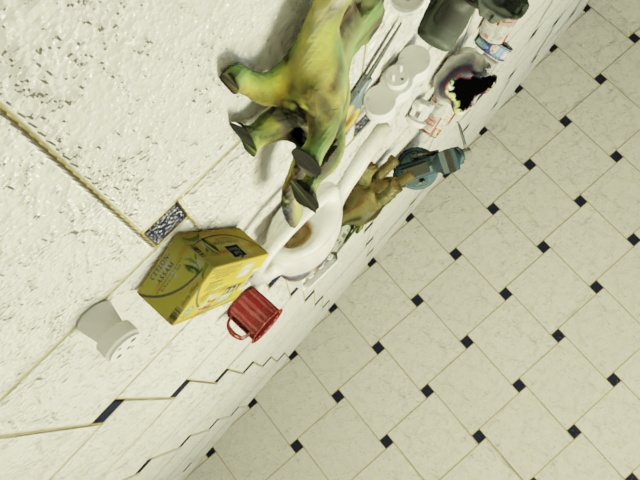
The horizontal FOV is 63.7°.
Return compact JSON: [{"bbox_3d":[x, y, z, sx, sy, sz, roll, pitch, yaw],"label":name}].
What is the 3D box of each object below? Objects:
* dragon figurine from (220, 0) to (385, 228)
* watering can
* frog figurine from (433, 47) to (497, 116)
[{"bbox_3d":[0.015,-0.170,0.576,0.245,0.122,0.404,-56,172,-15],"label":"dragon figurine"},{"bbox_3d":[0.003,-0.046,0.908,0.351,0.104,0.221,-47,170,-14],"label":"watering can"},{"bbox_3d":[0.308,-0.368,1.154,0.163,0.122,0.134,-94,-160,-51],"label":"frog figurine"}]
